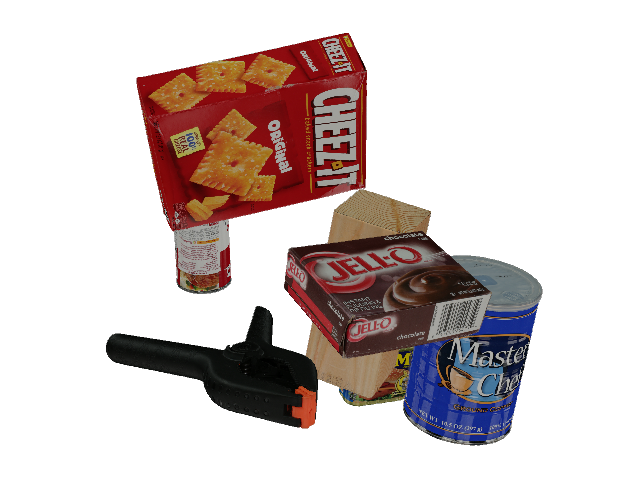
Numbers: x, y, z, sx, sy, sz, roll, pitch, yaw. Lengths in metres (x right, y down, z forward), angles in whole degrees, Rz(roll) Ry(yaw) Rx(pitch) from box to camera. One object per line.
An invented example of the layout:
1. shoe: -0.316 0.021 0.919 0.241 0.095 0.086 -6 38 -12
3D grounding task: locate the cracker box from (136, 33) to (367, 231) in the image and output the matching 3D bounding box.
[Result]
1. cracker box: -0.063 -0.103 1.063 0.213 0.072 0.164 -13 -40 -9

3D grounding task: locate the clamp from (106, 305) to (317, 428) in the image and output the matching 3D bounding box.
1. clamp: -0.060 0.103 0.905 0.164 0.036 0.210 -14 22 -40

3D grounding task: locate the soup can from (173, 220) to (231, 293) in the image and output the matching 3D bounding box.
1. soup can: -0.144 0.004 1.297 0.068 0.102 0.068 0 26 0

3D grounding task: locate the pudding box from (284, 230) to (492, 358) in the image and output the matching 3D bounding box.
1. pudding box: 0.044 0.034 0.726 0.113 0.039 0.090 -6 32 -29

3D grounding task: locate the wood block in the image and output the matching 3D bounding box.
1. wood block: 0.052 0.060 1.213 0.090 0.206 0.090 19 24 17

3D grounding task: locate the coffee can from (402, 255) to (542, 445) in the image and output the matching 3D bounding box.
1. coffee can: 0.135 0.097 0.963 0.103 0.140 0.103 7 22 -3

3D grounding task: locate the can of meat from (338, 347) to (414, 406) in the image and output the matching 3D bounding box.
1. can of meat: 0.076 0.166 1.406 0.102 0.084 0.057 -4 25 -20
